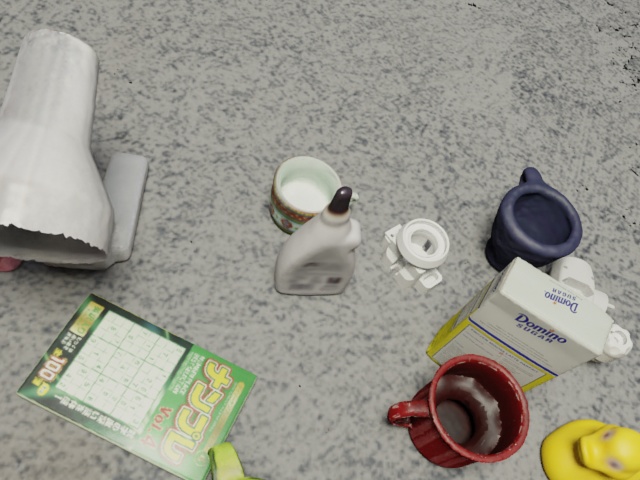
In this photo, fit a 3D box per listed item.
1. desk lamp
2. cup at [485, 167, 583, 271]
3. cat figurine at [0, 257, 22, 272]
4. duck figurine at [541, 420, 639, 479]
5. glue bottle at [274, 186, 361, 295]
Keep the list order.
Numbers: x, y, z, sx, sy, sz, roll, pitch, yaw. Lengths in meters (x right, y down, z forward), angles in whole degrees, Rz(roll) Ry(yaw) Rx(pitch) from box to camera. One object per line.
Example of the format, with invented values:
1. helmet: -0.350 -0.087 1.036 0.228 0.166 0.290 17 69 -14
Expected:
1. desk lamp: -0.221 -0.052 0.485 0.118 0.213 0.203 7 60 -10
2. cup: 0.226 -0.014 0.644 0.092 0.095 0.117 7 60 -10
3. cat figurine: -0.325 0.012 0.479 0.067 0.117 0.128 31 59 5
4. duck figurine: 0.275 0.203 0.539 0.105 0.086 0.077 6 60 -10
5. glue bottle: 0.005 0.002 0.534 0.078 0.173 0.037 3 60 -12
